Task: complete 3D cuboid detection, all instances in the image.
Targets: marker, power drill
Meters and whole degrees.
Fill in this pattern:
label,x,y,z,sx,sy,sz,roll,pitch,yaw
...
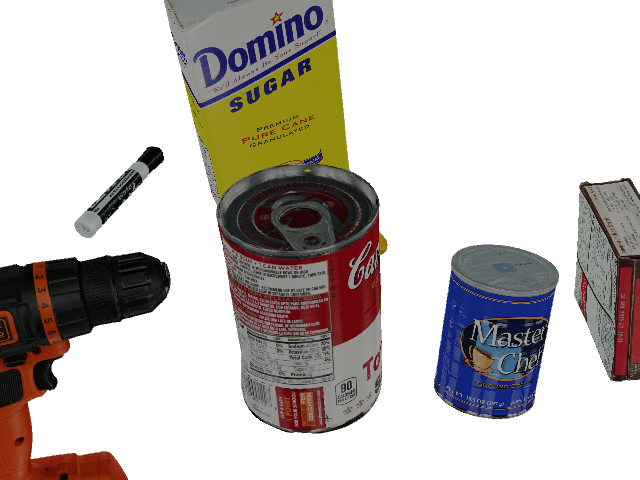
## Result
label,x,y,z,sx,sy,sz,roll,pitch,yaw
marker,-0.175,-0.046,0.943,0.020,0.020,0.121,0,38,33
power drill,-0.179,0.101,0.704,0.184,0.188,0.057,-11,25,-8

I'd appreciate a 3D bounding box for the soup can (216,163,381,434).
label,x,y,z,sx,sy,sz,roll,pitch,yaw
soup can,-0.007,0.027,0.471,0.068,0.102,0.068,-3,34,2

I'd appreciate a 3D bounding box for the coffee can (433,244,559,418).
label,x,y,z,sx,sy,sz,roll,pitch,yaw
coffee can,0.171,0.088,1.047,0.103,0.140,0.103,4,24,-2

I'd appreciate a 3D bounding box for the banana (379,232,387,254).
label,x,y,z,sx,sy,sz,roll,pitch,yaw
banana,0.000,0.005,0.838,0.037,0.069,0.197,-35,-1,24

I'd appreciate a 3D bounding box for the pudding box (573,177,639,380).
label,x,y,z,sx,sy,sz,roll,pitch,yaw
pudding box,0.193,0.023,0.685,0.039,0.090,0.113,-4,27,0

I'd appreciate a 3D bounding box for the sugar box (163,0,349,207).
label,x,y,z,sx,sy,sz,roll,pitch,yaw
sugar box,-0.035,-0.091,0.667,0.093,0.048,0.176,-21,-37,-10
